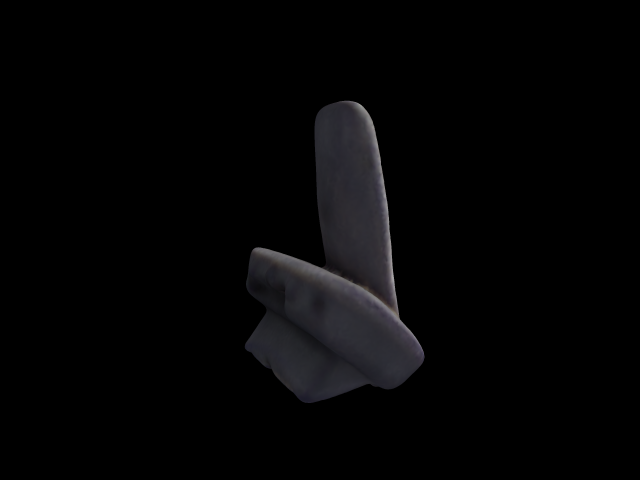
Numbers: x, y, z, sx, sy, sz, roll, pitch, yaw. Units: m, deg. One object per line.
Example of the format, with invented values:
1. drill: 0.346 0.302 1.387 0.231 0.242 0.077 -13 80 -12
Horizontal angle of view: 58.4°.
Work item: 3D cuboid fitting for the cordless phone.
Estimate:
1. cordless phone: 0.004 0.001 0.400 0.094 0.185 0.147 -6 10 -32
